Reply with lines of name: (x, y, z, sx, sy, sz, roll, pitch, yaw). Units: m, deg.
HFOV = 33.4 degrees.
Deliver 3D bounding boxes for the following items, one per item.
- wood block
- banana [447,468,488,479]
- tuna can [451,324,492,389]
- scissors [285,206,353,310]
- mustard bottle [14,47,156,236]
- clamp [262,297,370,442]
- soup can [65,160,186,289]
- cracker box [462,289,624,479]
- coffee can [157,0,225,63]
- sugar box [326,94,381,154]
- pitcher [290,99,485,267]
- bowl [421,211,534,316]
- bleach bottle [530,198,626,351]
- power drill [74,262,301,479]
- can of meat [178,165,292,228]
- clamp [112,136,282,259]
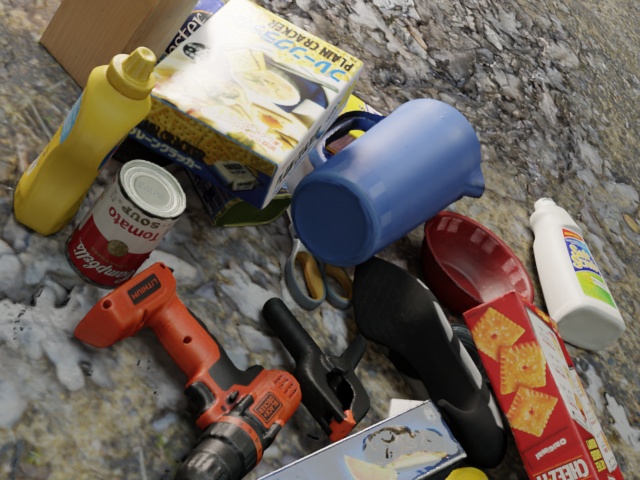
wood block: (-0.188, -0.254, 1.097, 0.091, 0.206, 0.090, 48, 33, 8)
banana: (0.123, 0.263, 0.997, 0.069, 0.037, 0.197, 47, 33, 8)
tuna can: (0.157, 0.135, 1.178, 0.086, 0.034, 0.086, 27, 36, -23)
scissors: (-0.008, 0.001, 1.173, 0.096, 0.016, 0.202, 25, 38, -28)
mustard bottle: (-0.196, -0.094, 0.922, 0.058, 0.192, 0.096, 33, 34, -15)
clamp: (0.014, 0.127, 1.021, 0.120, 0.039, 0.171, 15, 32, -30)
soup can: (-0.171, -0.013, 0.941, 0.068, 0.102, 0.068, 27, 36, -23)
cracker box: (0.237, 0.174, 1.120, 0.164, 0.072, 0.214, 31, 36, -60)
coffee can: (-0.130, -0.221, 1.214, 0.140, 0.103, 0.102, 40, 33, -6)
sugar box: (0.025, -0.151, 1.350, 0.176, 0.048, 0.093, 29, 36, -18)
pitcher: (0.064, -0.067, 1.184, 0.242, 0.149, 0.145, -35, 109, -51)
bowl: (0.176, 0.042, 1.278, 0.162, 0.055, 0.162, 26, 34, -20)
bleach bottle: (0.332, 0.031, 1.454, 0.102, 0.068, 0.251, 25, 35, -28)
power drill: (-0.115, 0.118, 0.896, 0.187, 0.057, 0.184, 47, 30, 1)
can of meat: (-0.087, -0.062, 1.126, 0.101, 0.058, 0.084, -6, 59, -48)
clamp: (-0.147, -0.090, 1.063, 0.164, 0.036, 0.210, -21, 63, -22)
